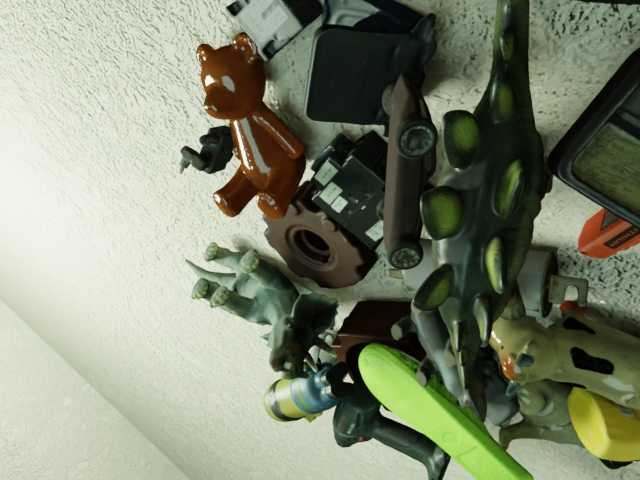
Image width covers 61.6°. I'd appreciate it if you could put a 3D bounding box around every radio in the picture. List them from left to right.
[{"bbox_3d":[0.312,-0.048,0.411,0.230,0.073,0.131,33,109,6],"label":"radio"}]

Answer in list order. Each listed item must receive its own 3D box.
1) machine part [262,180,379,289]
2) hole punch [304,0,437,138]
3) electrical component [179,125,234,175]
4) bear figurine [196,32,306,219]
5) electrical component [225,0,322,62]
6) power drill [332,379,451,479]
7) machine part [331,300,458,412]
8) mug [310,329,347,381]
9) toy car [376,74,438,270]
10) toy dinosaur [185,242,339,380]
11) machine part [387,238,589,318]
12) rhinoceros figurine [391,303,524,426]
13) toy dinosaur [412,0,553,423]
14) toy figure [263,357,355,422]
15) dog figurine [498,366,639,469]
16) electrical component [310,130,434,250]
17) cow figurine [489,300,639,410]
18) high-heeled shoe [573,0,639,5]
[{"bbox_3d":[-0.002,-0.002,0.781,0.180,0.056,0.179,23,143,19],"label":"machine part"},{"bbox_3d":[0.045,-0.181,0.538,0.116,0.092,0.142,6,139,-7],"label":"hole punch"},{"bbox_3d":[-0.155,-0.124,0.748,0.045,0.102,0.078,27,118,8],"label":"electrical component"},{"bbox_3d":[-0.094,-0.137,0.654,0.120,0.132,0.195,6,139,36],"label":"bear figurine"},{"bbox_3d":[-0.035,-0.246,0.550,0.119,0.048,0.074,-16,120,49],"label":"electrical component"},{"bbox_3d":[0.116,0.330,0.896,0.208,0.086,0.231,28,143,26],"label":"power drill"},{"bbox_3d":[0.136,0.190,0.852,0.201,0.087,0.201,-4,129,42],"label":"machine part"},{"bbox_3d":[0.013,0.220,0.960,0.081,0.107,0.109,12,146,24],"label":"mug"},{"bbox_3d":[0.087,-0.062,0.533,0.053,0.089,0.201,-1,130,0],"label":"toy car"},{"bbox_3d":[-0.101,0.094,0.903,0.192,0.131,0.405,36,174,-26],"label":"toy dinosaur"},{"bbox_3d":[0.192,0.042,0.652,0.243,0.079,0.079,7,134,35],"label":"machine part"},{"bbox_3d":[0.178,0.152,0.696,0.190,0.112,0.073,55,127,33],"label":"rhinoceros figurine"},{"bbox_3d":[0.154,-0.045,0.487,0.105,0.198,0.470,4,102,23],"label":"toy dinosaur"},{"bbox_3d":[-0.023,0.242,0.864,0.089,0.082,0.180,16,149,-27],"label":"toy figure"},{"bbox_3d":[0.340,0.217,0.720,0.191,0.121,0.172,0,135,21],"label":"dog figurine"},{"bbox_3d":[0.054,-0.066,0.664,0.134,0.058,0.115,42,141,-6],"label":"electrical component"},{"bbox_3d":[0.292,0.137,0.624,0.195,0.127,0.085,18,132,19],"label":"cow figurine"},{"bbox_3d":[0.280,-0.152,0.367,0.248,0.086,0.145,45,146,-3],"label":"high-heeled shoe"}]
